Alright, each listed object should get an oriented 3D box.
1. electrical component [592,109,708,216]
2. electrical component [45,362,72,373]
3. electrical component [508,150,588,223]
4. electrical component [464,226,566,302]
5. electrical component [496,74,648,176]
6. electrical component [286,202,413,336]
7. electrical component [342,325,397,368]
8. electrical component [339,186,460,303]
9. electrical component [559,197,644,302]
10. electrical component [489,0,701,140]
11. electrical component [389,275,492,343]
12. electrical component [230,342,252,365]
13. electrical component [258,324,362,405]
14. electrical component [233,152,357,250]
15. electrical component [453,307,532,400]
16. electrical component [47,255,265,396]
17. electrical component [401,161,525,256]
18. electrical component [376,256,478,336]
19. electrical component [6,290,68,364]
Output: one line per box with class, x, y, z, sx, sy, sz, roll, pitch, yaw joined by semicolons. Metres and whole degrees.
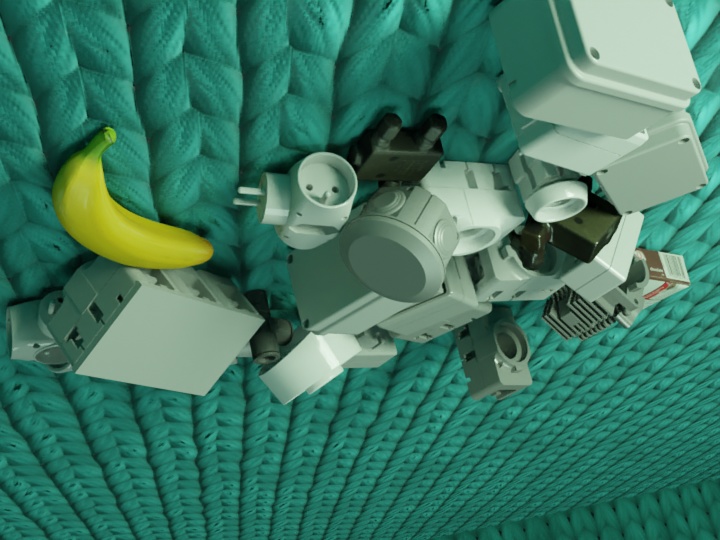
electrical component;0.209;-0.092;0.799;0.078;0.057;0.113;-21;157;18
electrical component;-0.245;0.071;0.959;0.044;0.044;0.065;-25;160;26
electrical component;0.145;-0.070;0.817;0.048;0.055;0.066;-5;157;-20
electrical component;0.145;-0.006;0.981;0.089;0.050;0.056;-1;155;-29
electrical component;0.140;-0.109;0.710;0.096;0.061;0.061;10;149;-44
electrical component;0.000;0.000;0.875;0.057;0.078;0.113;6;152;-45
electrical component;0.006;0.063;1.071;0.066;0.047;0.077;2;154;-34
electrical component;0.030;-0.019;0.778;0.080;0.051;0.080;19;141;16
electrical component;0.195;-0.031;0.930;0.076;0.083;0.047;36;141;-11
electrical component;0.141;-0.130;0.640;0.113;0.078;0.057;5;155;-38
electrical component;0.069;0.030;1.023;0.089;0.050;0.056;-27;154;31
electrical component;-0.114;0.065;1.012;0.055;0.045;0.045;-11;158;-3
electrical component;-0.049;0.079;1.005;0.099;0.064;0.099;-35;176;-3
electrical component;-0.050;-0.050;0.770;0.079;0.043;0.077;4;158;-16
electrical component;0.144;0.088;1.155;0.050;0.089;0.056;5;152;-39
electrical component;-0.164;0.041;0.870;0.089;0.061;0.150;-51;147;12
electrical component;0.076;-0.047;0.833;0.089;0.055;0.050;0;155;-30
electrical component;0.046;0.016;0.960;0.096;0.061;0.061;-24;156;25
electrical component;-0.246;0.042;0.881;0.077;0.044;0.079;-3;155;-24
